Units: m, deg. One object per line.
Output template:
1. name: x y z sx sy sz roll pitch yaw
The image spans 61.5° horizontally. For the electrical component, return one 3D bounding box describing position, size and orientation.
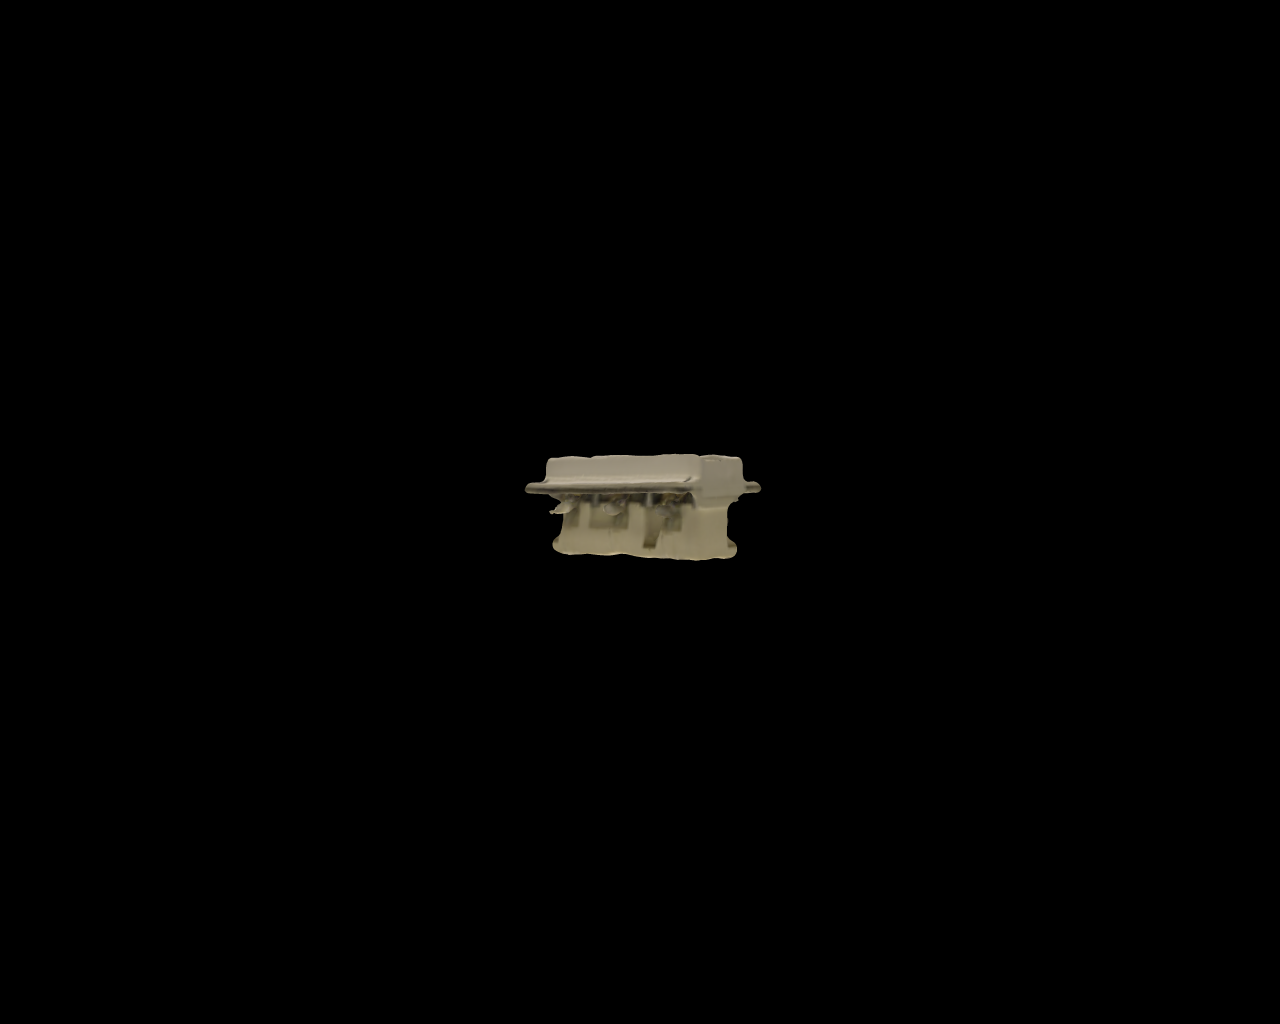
1. electrical component: 0.001 -0.003 0.650 0.121 0.063 0.079 2 3 40
